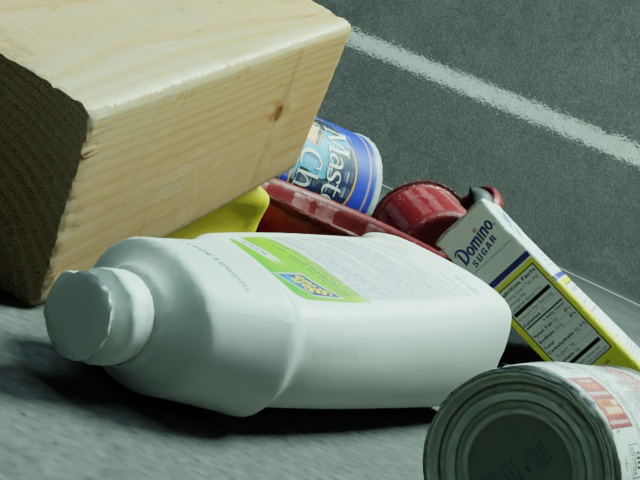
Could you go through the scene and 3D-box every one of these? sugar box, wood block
[{"bbox_3d":[0.149,0.053,0.651,0.176,0.048,0.093,46,10,12],"label":"sugar box"},{"bbox_3d":[-0.081,-0.062,0.475,0.090,0.091,0.205,32,30,15],"label":"wood block"}]

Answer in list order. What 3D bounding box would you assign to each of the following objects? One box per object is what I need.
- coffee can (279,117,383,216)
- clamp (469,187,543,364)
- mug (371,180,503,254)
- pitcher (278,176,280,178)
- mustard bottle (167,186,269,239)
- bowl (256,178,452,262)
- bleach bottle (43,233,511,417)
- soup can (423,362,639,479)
[{"bbox_3d":[-0.032,-0.061,0.892,0.140,0.103,0.103,19,9,-38],"label":"coffee can"},{"bbox_3d":[0.127,0.029,0.770,0.172,0.120,0.039,33,-17,33],"label":"clamp"},{"bbox_3d":[0.101,-0.002,0.878,0.093,0.117,0.081,54,3,-19],"label":"mug"},{"bbox_3d":[-0.119,-0.126,0.777,0.243,0.149,0.145,47,-6,28],"label":"pitcher"},{"bbox_3d":[-0.123,-0.059,0.592,0.192,0.058,0.096,40,30,24],"label":"mustard bottle"},{"bbox_3d":[0.007,0.010,0.683,0.162,0.055,0.162,24,7,-3],"label":"bowl"},{"bbox_3d":[-0.014,0.030,0.435,0.103,0.068,0.250,27,10,32],"label":"bleach bottle"},{"bbox_3d":[0.088,0.078,0.379,0.069,0.068,0.102,28,9,31],"label":"soup can"}]
